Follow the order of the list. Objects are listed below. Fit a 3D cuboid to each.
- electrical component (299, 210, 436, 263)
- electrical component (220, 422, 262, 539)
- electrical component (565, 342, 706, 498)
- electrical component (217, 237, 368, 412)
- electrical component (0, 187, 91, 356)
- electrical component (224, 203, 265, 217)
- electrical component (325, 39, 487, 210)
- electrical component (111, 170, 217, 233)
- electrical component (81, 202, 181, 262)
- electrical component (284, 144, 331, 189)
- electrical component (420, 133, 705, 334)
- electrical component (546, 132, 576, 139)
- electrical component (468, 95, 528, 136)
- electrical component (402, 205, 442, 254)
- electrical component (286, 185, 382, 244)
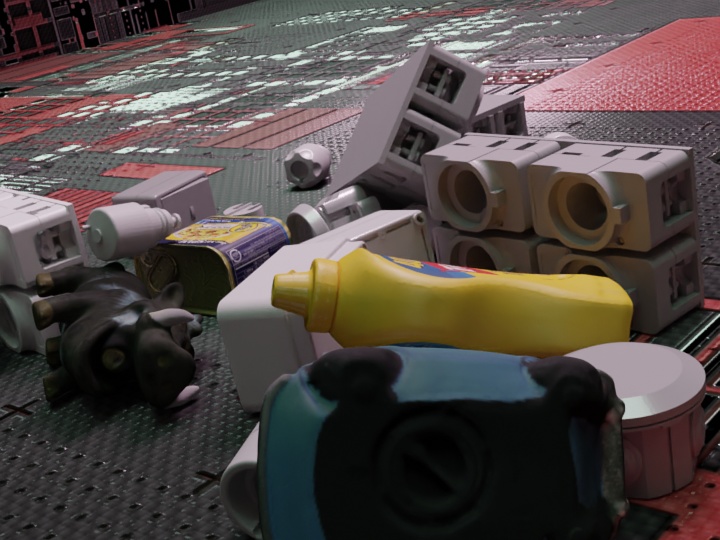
[{"bbox_3d":[0.000,0.000,0.769,0.096,0.061,0.061,-24,16,-34],"label":"electrical component"},{"bbox_3d":[-0.036,0.101,0.526,0.055,0.055,0.047,-1,25,25],"label":"electrical component"},{"bbox_3d":[0.128,0.071,0.526,0.080,0.051,0.080,-9,20,3],"label":"electrical component"},{"bbox_3d":[-0.033,0.033,0.675,0.057,0.078,0.113,-5,20,24],"label":"electrical component"},{"bbox_3d":[-0.287,-0.004,0.868,0.060,0.105,0.186,-25,24,-35],"label":"electrical component"},{"bbox_3d":[-0.097,-0.031,0.935,0.040,0.046,0.040,-9,20,3],"label":"electrical component"},{"bbox_3d":[0.037,-0.108,0.902,0.060,0.105,0.186,25,-10,-11],"label":"electrical component"},{"bbox_3d":[-0.183,-0.051,1.010,0.061,0.061,0.096,2,23,31],"label":"electrical component"},{"bbox_3d":[-0.169,-0.031,0.812,0.040,0.040,0.078,7,15,41],"label":"electrical component"},{"bbox_3d":[-0.051,-0.114,1.145,0.043,0.043,0.062,-1,20,25],"label":"electrical component"},{"bbox_3d":[0.128,-0.028,0.720,0.060,0.105,0.186,-26,25,-36],"label":"electrical component"},{"bbox_3d":[0.187,-0.100,0.979,0.045,0.045,0.055,-13,19,-5],"label":"electrical component"},{"bbox_3d":[0.089,-0.127,1.079,0.089,0.061,0.150,10,28,45],"label":"electrical component"},{"bbox_3d":[0.035,-0.023,0.845,0.045,0.045,0.055,6,25,39],"label":"electrical component"},{"bbox_3d":[-0.023,-0.033,0.879,0.057,0.058,0.078,-25,4,-28],"label":"electrical component"}]
